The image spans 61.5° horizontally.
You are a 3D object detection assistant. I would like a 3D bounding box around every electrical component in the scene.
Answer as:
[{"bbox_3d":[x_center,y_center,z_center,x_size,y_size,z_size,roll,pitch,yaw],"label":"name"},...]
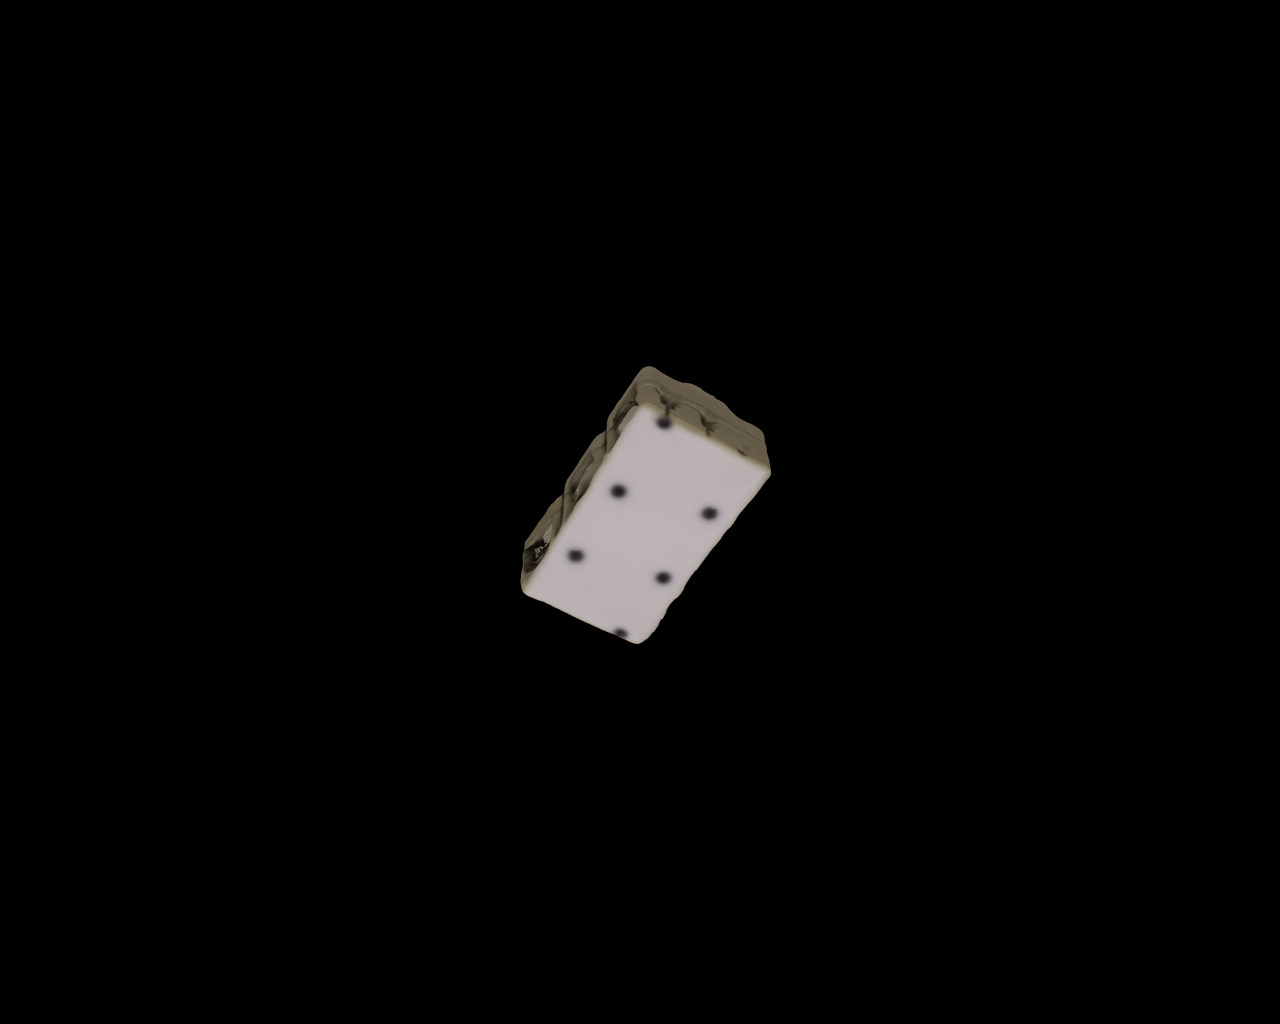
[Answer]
[{"bbox_3d":[0.001,-0.003,0.650,0.089,0.150,0.062,28,28,-16],"label":"electrical component"}]
